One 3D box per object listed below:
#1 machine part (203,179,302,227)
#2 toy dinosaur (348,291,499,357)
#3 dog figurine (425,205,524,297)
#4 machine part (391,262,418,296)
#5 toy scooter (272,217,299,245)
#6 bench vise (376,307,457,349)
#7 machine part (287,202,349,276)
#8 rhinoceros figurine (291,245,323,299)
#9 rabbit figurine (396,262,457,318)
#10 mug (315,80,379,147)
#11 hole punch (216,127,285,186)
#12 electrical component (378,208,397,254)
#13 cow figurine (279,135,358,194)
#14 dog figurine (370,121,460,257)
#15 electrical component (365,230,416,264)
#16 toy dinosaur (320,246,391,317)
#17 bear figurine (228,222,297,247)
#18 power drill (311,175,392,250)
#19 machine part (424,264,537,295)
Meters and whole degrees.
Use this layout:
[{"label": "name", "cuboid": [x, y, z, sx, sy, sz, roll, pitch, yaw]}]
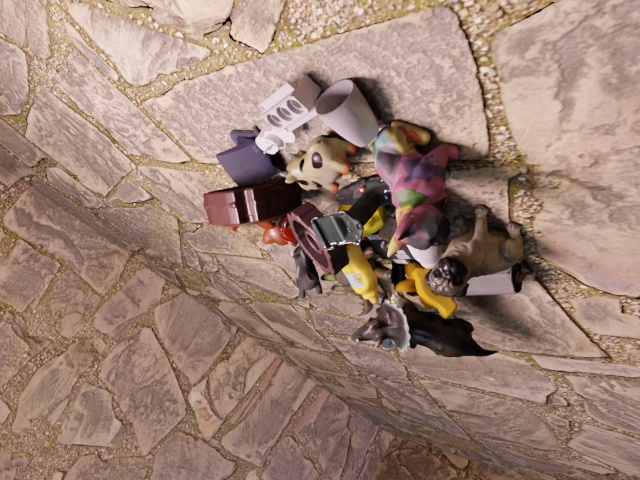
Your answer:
[{"label": "machine part", "cuboid": [-0.158, -0.090, 1.286, 0.202, 0.201, 0.087, 3, 106, 47]}, {"label": "toy dinosaur", "cuboid": [0.281, 0.230, 1.311, 0.405, 0.131, 0.192, 15, -169, -3]}, {"label": "dog figurine", "cuboid": [0.308, 0.053, 1.050, 0.172, 0.190, 0.121, 27, 157, 2]}, {"label": "machine part", "cuboid": [0.222, 0.108, 1.422, 0.039, 0.084, 0.138, -20, 145, 25]}, {"label": "toy scooter", "cuboid": [-0.065, -0.029, 1.372, 0.135, 0.075, 0.184, 26, 178, -38]}, {"label": "bench vise", "cuboid": [0.267, 0.224, 1.491, 0.241, 0.223, 0.128, -12, 93, 28]}, {"label": "machine part", "cuboid": [-0.003, -0.004, 1.223, 0.179, 0.056, 0.179, 48, 163, 20]}, {"label": "rhinoceros figurine", "cuboid": [-0.044, 0.086, 1.556, 0.073, 0.190, 0.111, -15, 122, -1]}, {"label": "rabbit figurine", "cuboid": [0.273, 0.120, 1.329, 0.162, 0.122, 0.173, 17, 174, 10]}, {"label": "mug", "cuboid": [0.049, -0.218, 0.952, 0.107, 0.081, 0.110, 44, 178, -34]}, {"label": "hole punch", "cuboid": [-0.164, -0.187, 1.246, 0.116, 0.092, 0.142, 7, 145, 35]}, {"label": "electrical component", "cuboid": [0.163, -0.023, 1.150, 0.045, 0.102, 0.078, 29, -178, -44]}, {"label": "cow figurine", "cuboid": [-0.009, -0.156, 1.132, 0.127, 0.085, 0.195, 26, 160, -6]}, {"label": "dog figurine", "cuboid": [0.148, -0.081, 0.932, 0.192, 0.219, 0.108, 27, 153, 5]}, {"label": "electrical component", "cuboid": [0.177, 0.002, 1.267, 0.115, 0.058, 0.134, 3, 145, 50]}, {"label": "toy dinosaur", "cuboid": [0.104, 0.101, 1.488, 0.199, 0.105, 0.470, 14, 145, 31]}, {"label": "bear figurine", "cuboid": [-0.160, -0.040, 1.496, 0.195, 0.132, 0.120, 51, -173, -32]}, {"label": "power drill", "cuboid": [0.074, -0.063, 1.076, 0.232, 0.207, 0.086, -9, 110, 44]}, {"label": "machine part", "cuboid": [0.344, 0.082, 1.168, 0.243, 0.079, 0.079, -8, 139, 35]}]
